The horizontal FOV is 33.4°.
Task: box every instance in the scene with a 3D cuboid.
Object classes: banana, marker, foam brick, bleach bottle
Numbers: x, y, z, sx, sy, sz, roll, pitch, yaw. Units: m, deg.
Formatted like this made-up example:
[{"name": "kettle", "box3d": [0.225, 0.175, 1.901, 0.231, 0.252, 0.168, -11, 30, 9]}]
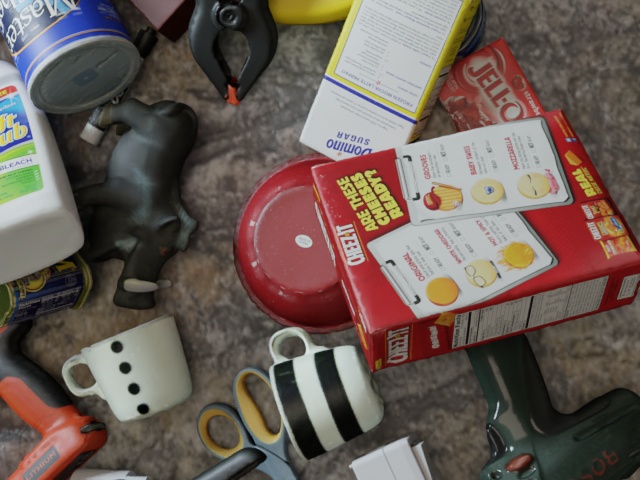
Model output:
[{"name": "banana", "box3d": [-0.012, -0.223, 0.941, 0.198, 0.037, 0.069, -7, 108, 20]}, {"name": "marker", "box3d": [-0.185, -0.144, 0.991, 0.020, 0.020, 0.121, 31, 93, 12]}, {"name": "foam brick", "box3d": [-0.147, -0.228, 0.971, 0.053, 0.051, 0.078, -45, 79, 5]}, {"name": "bleach bottle", "box3d": [-0.285, -0.079, 0.942, 0.102, 0.068, 0.251, -22, 52, -8]}]

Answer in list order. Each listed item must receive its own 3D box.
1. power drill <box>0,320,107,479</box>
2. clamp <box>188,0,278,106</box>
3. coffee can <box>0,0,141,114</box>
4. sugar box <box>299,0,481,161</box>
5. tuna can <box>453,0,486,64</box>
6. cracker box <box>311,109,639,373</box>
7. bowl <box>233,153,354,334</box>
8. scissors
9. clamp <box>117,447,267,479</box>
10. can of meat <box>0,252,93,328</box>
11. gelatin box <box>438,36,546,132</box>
[{"name": "power drill", "box3d": [-0.301, 0.154, 0.979, 0.184, 0.057, 0.188, -42, 79, 7]}, {"name": "clamp", "box3d": [-0.086, -0.205, 0.925, 0.120, 0.039, 0.171, 13, 115, 6]}, {"name": "coffee can", "box3d": [-0.234, -0.198, 0.952, 0.103, 0.102, 0.140, -31, 71, 9]}, {"name": "sugar box", "box3d": [0.058, -0.143, 0.896, 0.093, 0.048, 0.176, 30, 117, 13]}, {"name": "tuna can", "box3d": [0.100, -0.193, 0.923, 0.086, 0.033, 0.086, -1, 87, 13]}, {"name": "cracker box", "box3d": [0.117, -0.003, 0.830, 0.213, 0.072, 0.164, -14, 53, -6]}, {"name": "bowl", "box3d": [-0.006, 0.001, 0.925, 0.162, 0.055, 0.162, -1, 86, 13]}, {"name": "scissors", "box3d": [-0.046, 0.212, 0.935, 0.096, 0.016, 0.202, -21, 81, 16]}, {"name": "clamp", "box3d": [-0.141, 0.262, 0.893, 0.210, 0.036, 0.164, -7, 76, 18]}, {"name": "can of meat", "box3d": [-0.268, 0.024, 0.952, 0.102, 0.083, 0.058, 50, 129, 21]}, {"name": "gelatin box", "box3d": [0.145, -0.117, 0.910, 0.073, 0.030, 0.089, -28, 81, 9]}]
